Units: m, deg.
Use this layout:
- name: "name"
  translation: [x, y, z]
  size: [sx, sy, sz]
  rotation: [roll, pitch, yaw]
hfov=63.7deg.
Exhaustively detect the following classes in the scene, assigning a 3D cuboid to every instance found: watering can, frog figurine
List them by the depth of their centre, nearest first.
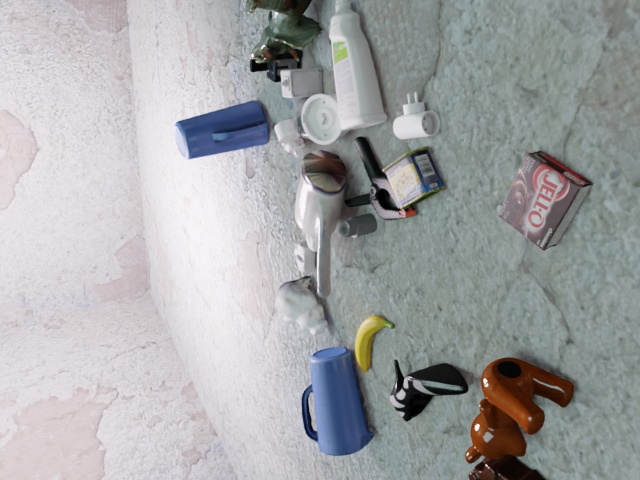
- name: "watering can"
  translation: [0.004, -0.058, 1.160]
  size: [0.356, 0.104, 0.219]
  rotation: [-103, 19, -49]
- name: "frog figurine"
  translation: [-0.053, 0.191, 1.398]
  size: [0.135, 0.122, 0.163]
  rotation: [-45, 50, 35]
